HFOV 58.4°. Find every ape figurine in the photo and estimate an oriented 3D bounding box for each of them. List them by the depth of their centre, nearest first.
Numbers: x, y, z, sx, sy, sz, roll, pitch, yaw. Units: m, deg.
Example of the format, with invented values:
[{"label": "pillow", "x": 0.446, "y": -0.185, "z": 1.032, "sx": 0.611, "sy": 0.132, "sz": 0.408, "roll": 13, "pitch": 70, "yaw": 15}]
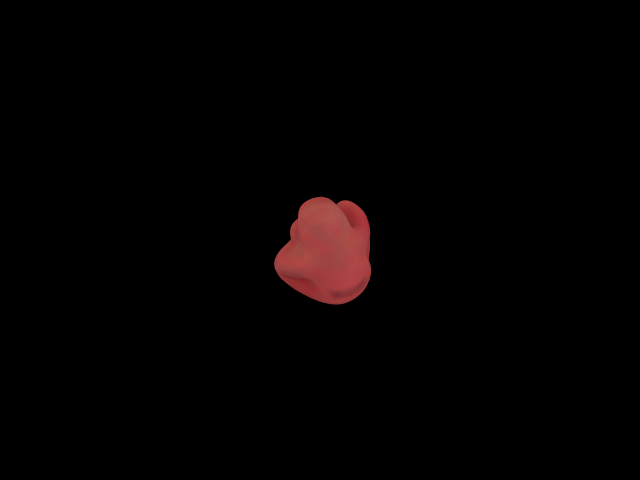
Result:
[{"label": "ape figurine", "x": 0.004, "y": 0.001, "z": 0.400, "sx": 0.078, "sy": 0.092, "sz": 0.076, "roll": -20, "pitch": 66, "yaw": -9}]
